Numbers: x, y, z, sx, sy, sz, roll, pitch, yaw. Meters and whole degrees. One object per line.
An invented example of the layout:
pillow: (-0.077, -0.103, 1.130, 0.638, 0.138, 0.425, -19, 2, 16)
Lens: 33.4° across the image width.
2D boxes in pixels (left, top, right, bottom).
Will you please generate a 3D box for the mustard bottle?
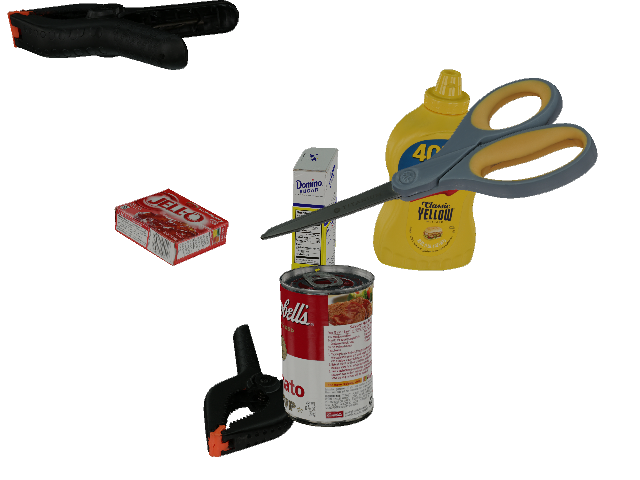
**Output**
mustard bottle: (0.107, -0.066, 0.997, 0.096, 0.192, 0.058, 2, 28, -7)

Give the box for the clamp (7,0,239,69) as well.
clamp: (-0.148, -0.160, 0.802, 0.172, 0.039, 0.120, 11, 23, 22)

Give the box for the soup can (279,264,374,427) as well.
soup can: (0.006, 0.075, 0.772, 0.068, 0.102, 0.068, -1, 14, 0)

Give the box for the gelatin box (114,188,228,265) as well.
gelatin box: (-0.148, -0.015, 1.055, 0.089, 0.030, 0.073, 29, 34, 31)

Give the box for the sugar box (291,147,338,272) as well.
sugar box: (-0.007, -0.012, 1.242, 0.048, 0.176, 0.093, 2, 21, 8)

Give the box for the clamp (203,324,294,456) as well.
clamp: (-0.048, 0.158, 1.099, 0.165, 0.036, 0.209, 11, 27, 15)

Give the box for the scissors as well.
scissors: (0.063, -0.049, 0.639, 0.202, 0.096, 0.016, -8, -42, 23)
